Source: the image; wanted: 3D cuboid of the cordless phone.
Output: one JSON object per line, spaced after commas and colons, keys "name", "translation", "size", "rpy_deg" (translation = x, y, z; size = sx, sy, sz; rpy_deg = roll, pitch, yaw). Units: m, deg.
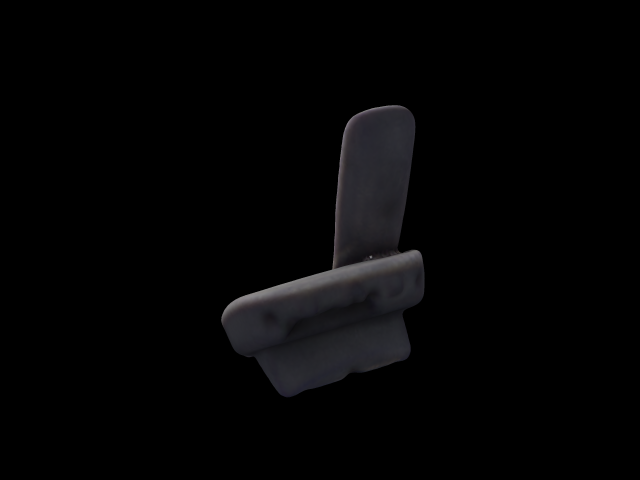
{"name": "cordless phone", "translation": [0.004, 0.001, 0.400], "size": [0.148, 0.185, 0.093], "rpy_deg": [-16, 30, -28]}
